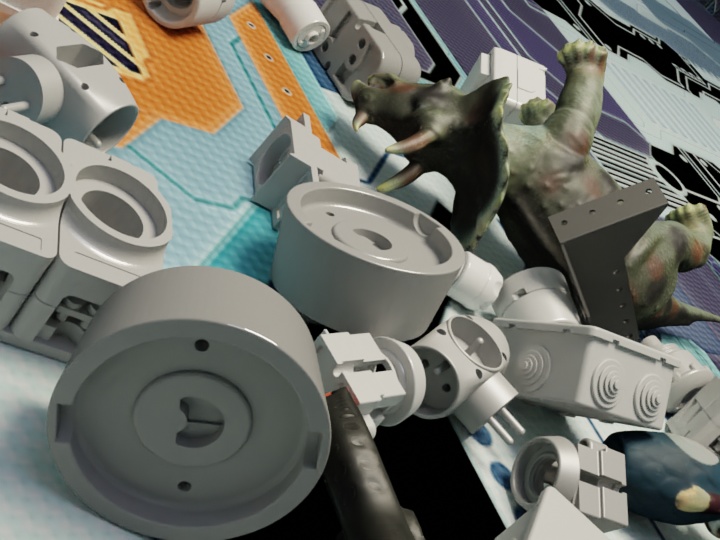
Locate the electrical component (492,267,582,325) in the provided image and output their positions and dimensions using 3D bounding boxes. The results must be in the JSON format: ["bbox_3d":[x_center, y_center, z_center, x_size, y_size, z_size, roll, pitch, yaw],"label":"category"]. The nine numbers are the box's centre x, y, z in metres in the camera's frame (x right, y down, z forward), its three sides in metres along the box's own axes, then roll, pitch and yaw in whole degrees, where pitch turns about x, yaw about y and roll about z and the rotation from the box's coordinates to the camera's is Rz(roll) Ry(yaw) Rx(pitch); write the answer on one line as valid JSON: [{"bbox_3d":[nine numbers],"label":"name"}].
[{"bbox_3d":[0.126,0.033,0.754,0.055,0.055,0.047,20,38,-36],"label":"electrical component"}]

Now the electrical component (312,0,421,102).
[{"bbox_3d":[0.006,-0.182,0.905,0.059,0.053,0.095,8,43,-47],"label":"electrical component"}]

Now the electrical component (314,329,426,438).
[{"bbox_3d":[0.001,0.060,0.568,0.055,0.048,0.066,-2,50,-43],"label":"electrical component"}]

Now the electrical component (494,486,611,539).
[{"bbox_3d":[0.103,0.171,0.535,0.100,0.048,0.100,43,28,2],"label":"electrical component"}]

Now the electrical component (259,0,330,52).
[{"bbox_3d":[-0.053,-0.214,0.893,0.044,0.044,0.065,2,52,-51],"label":"electrical component"}]

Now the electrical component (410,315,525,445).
[{"bbox_3d":[0.067,0.070,0.637,0.079,0.044,0.077,48,28,13],"label":"electrical component"}]

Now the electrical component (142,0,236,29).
[{"bbox_3d":[-0.124,-0.201,0.771,0.055,0.055,0.047,44,31,3],"label":"electrical component"}]

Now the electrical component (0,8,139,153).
[{"bbox_3d":[-0.170,-0.097,0.573,0.077,0.043,0.079,45,28,6],"label":"electrical component"}]

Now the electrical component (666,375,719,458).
[{"bbox_3d":[0.305,0.150,0.780,0.150,0.061,0.089,43,10,3],"label":"electrical component"}]

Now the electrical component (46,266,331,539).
[{"bbox_3d":[-0.066,0.049,0.436,0.108,0.108,0.060,31,23,-19],"label":"electrical component"}]

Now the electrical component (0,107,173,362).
[{"bbox_3d":[-0.163,-0.027,0.465,0.150,0.061,0.089,24,33,-31],"label":"electrical component"}]

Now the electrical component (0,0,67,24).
[{"bbox_3d":[-0.214,-0.200,0.650,0.078,0.057,0.113,23,34,-33],"label":"electrical component"}]

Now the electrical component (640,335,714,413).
[{"bbox_3d":[0.245,0.079,0.853,0.048,0.048,0.062,16,31,-40],"label":"electrical component"}]

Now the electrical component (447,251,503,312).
[{"bbox_3d":[0.067,0.002,0.744,0.061,0.035,0.035,31,30,-16],"label":"electrical component"}]

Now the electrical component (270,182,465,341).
[{"bbox_3d":[0.000,0.000,0.625,0.108,0.060,0.108,17,24,-8],"label":"electrical component"}]

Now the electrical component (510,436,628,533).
[{"bbox_3d":[0.122,0.124,0.624,0.055,0.048,0.066,24,54,-28],"label":"electrical component"}]

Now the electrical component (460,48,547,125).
[{"bbox_3d":[0.114,-0.140,0.949,0.061,0.096,0.061,18,54,-18],"label":"electrical component"}]

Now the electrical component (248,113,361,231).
[{"bbox_3d":[-0.034,-0.059,0.694,0.064,0.042,0.081,28,31,-28],"label":"electrical component"}]

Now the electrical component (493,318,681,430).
[{"bbox_3d":[0.139,0.067,0.684,0.100,0.100,0.048,20,80,-35],"label":"electrical component"}]
